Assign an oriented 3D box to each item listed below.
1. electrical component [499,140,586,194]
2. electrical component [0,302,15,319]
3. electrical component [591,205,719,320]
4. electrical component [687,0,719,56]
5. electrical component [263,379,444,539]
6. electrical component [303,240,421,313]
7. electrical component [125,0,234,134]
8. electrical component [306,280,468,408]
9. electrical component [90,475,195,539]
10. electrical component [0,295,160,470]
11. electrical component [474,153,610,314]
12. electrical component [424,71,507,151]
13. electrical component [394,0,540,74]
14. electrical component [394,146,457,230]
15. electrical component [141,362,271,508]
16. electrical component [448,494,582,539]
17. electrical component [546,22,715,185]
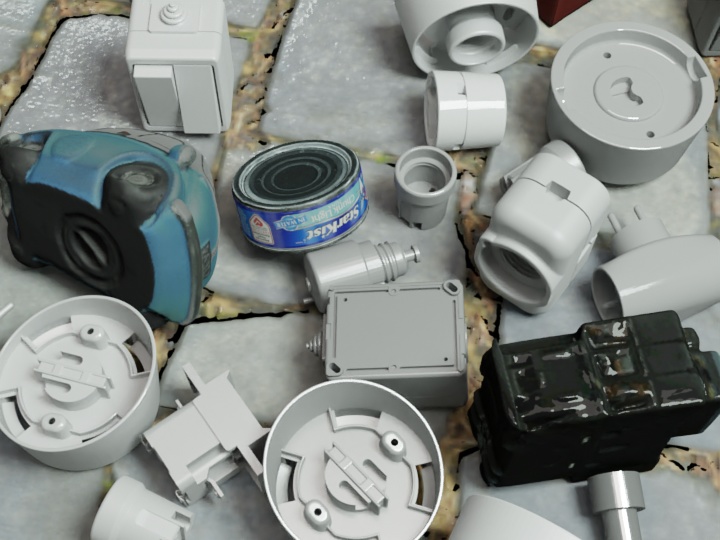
[{"bbox_3d":[0.122,-0.059,0.719,0.046,0.040,0.040,-31,66,-11],"label":"electrical component"},{"bbox_3d":[-0.246,0.039,0.651,0.083,0.047,0.076,38,67,18],"label":"electrical component"},{"bbox_3d":[0.185,-0.006,0.687,0.077,0.044,0.079,-16,62,-10],"label":"electrical component"},{"bbox_3d":[0.282,-0.200,0.767,0.062,0.096,0.061,-2,62,-3],"label":"electrical component"},{"bbox_3d":[-0.003,0.118,0.603,0.099,0.064,0.099,0,61,-1],"label":"electrical component"},{"bbox_3d":[0.000,0.000,0.682,0.078,0.040,0.040,-16,62,-11],"label":"electrical component"},{"bbox_3d":[-0.121,-0.139,0.725,0.062,0.096,0.061,1,61,-1],"label":"electrical component"},{"bbox_3d":[0.017,0.048,0.648,0.096,0.061,0.061,-3,60,6],"label":"electrical component"},{"bbox_3d":[-0.121,0.142,0.602,0.046,0.040,0.040,23,63,5],"label":"electrical component"},{"bbox_3d":[-0.164,0.066,0.628,0.099,0.064,0.099,1,61,-1],"label":"electrical component"},{"bbox_3d":[0.109,-0.017,0.662,0.054,0.095,0.059,33,65,16],"label":"electrical component"},{"bbox_3d":[0.072,-0.109,0.737,0.047,0.055,0.055,-2,61,-7],"label":"electrical component"},{"bbox_3d":[0.076,-0.180,0.754,0.099,0.099,0.064,-7,67,-5],"label":"electrical component"},{"bbox_3d":[0.042,-0.053,0.709,0.040,0.046,0.040,0,61,-1],"label":"electrical component"},{"bbox_3d":[-0.088,0.099,0.624,0.064,0.042,0.081,-32,66,-16],"label":"electrical component"},{"bbox_3d":[0.087,0.171,0.553,0.108,0.108,0.060,29,70,14],"label":"electrical component"},{"bbox_3d":[0.179,-0.109,0.735,0.108,0.060,0.108,1,61,-1],"label":"electrical component"}]
